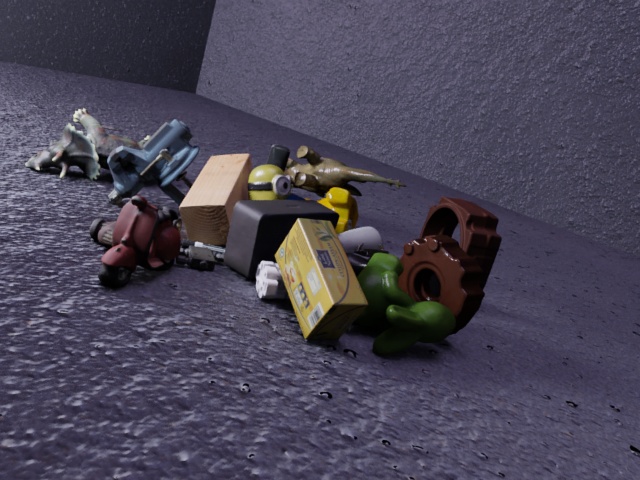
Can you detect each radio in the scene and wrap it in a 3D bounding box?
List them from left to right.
[{"bbox_3d":[-0.069,-0.004,1.015,0.073,0.131,0.229,28,20,34],"label":"radio"}]

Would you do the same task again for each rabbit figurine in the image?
[{"bbox_3d":[0.006,-0.076,1.371,0.173,0.121,0.162,2,9,16],"label":"rabbit figurine"},{"bbox_3d":[0.134,0.111,0.869,0.170,0.121,0.159,21,23,20],"label":"rabbit figurine"}]

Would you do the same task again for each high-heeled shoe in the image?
[{"bbox_3d":[0.134,0.083,1.103,0.248,0.086,0.145,26,-23,-39],"label":"high-heeled shoe"}]

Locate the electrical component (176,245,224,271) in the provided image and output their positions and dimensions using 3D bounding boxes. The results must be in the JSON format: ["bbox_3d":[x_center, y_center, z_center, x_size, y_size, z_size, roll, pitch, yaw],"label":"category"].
[{"bbox_3d":[-0.210,0.033,0.948,0.094,0.021,0.063,10,18,-25],"label":"electrical component"}]

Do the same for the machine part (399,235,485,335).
[{"bbox_3d":[0.201,0.080,0.947,0.056,0.179,0.180,-1,25,-39],"label":"machine part"}]

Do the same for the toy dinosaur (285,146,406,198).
[{"bbox_3d":[0.012,-0.171,1.423,0.198,0.105,0.472,15,0,-39],"label":"toy dinosaur"}]

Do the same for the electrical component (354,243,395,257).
[{"bbox_3d":[0.116,0.045,1.152,0.102,0.078,0.045,1,-2,-30],"label":"electrical component"}]

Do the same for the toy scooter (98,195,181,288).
[{"bbox_3d":[-0.269,-0.010,0.831,0.075,0.135,0.184,19,15,10],"label":"toy scooter"}]

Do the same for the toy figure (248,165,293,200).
[{"bbox_3d":[-0.110,-0.060,1.073,0.089,0.180,0.082,13,14,-5],"label":"toy figure"}]

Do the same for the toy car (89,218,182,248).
[{"bbox_3d":[-0.326,-0.026,0.974,0.089,0.053,0.202,17,17,10],"label":"toy car"}]

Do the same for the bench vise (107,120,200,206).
[{"bbox_3d":[-0.320,-0.123,1.138,0.240,0.223,0.129,45,-15,-26],"label":"bench vise"}]

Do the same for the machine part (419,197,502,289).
[{"bbox_3d":[0.299,0.016,1.197,0.087,0.200,0.202,9,18,-17],"label":"machine part"}]

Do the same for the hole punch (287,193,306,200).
[{"bbox_3d":[-0.085,-0.057,1.255,0.142,0.092,0.116,29,24,25],"label":"hole punch"}]

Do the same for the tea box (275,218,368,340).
[{"bbox_3d":[-0.002,0.059,0.838,0.068,0.098,0.170,6,47,-33],"label":"tea box"}]

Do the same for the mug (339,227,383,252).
[{"bbox_3d":[0.069,0.010,1.206,0.107,0.080,0.110,-9,33,-38],"label":"mug"}]

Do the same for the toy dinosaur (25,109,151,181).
[{"bbox_3d":[-0.468,-0.197,1.286,0.404,0.131,0.192,8,31,-42],"label":"toy dinosaur"}]

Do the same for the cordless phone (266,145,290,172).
[{"bbox_3d":[-0.155,-0.153,1.321,0.146,0.184,0.089,14,21,-12],"label":"cordless phone"}]
